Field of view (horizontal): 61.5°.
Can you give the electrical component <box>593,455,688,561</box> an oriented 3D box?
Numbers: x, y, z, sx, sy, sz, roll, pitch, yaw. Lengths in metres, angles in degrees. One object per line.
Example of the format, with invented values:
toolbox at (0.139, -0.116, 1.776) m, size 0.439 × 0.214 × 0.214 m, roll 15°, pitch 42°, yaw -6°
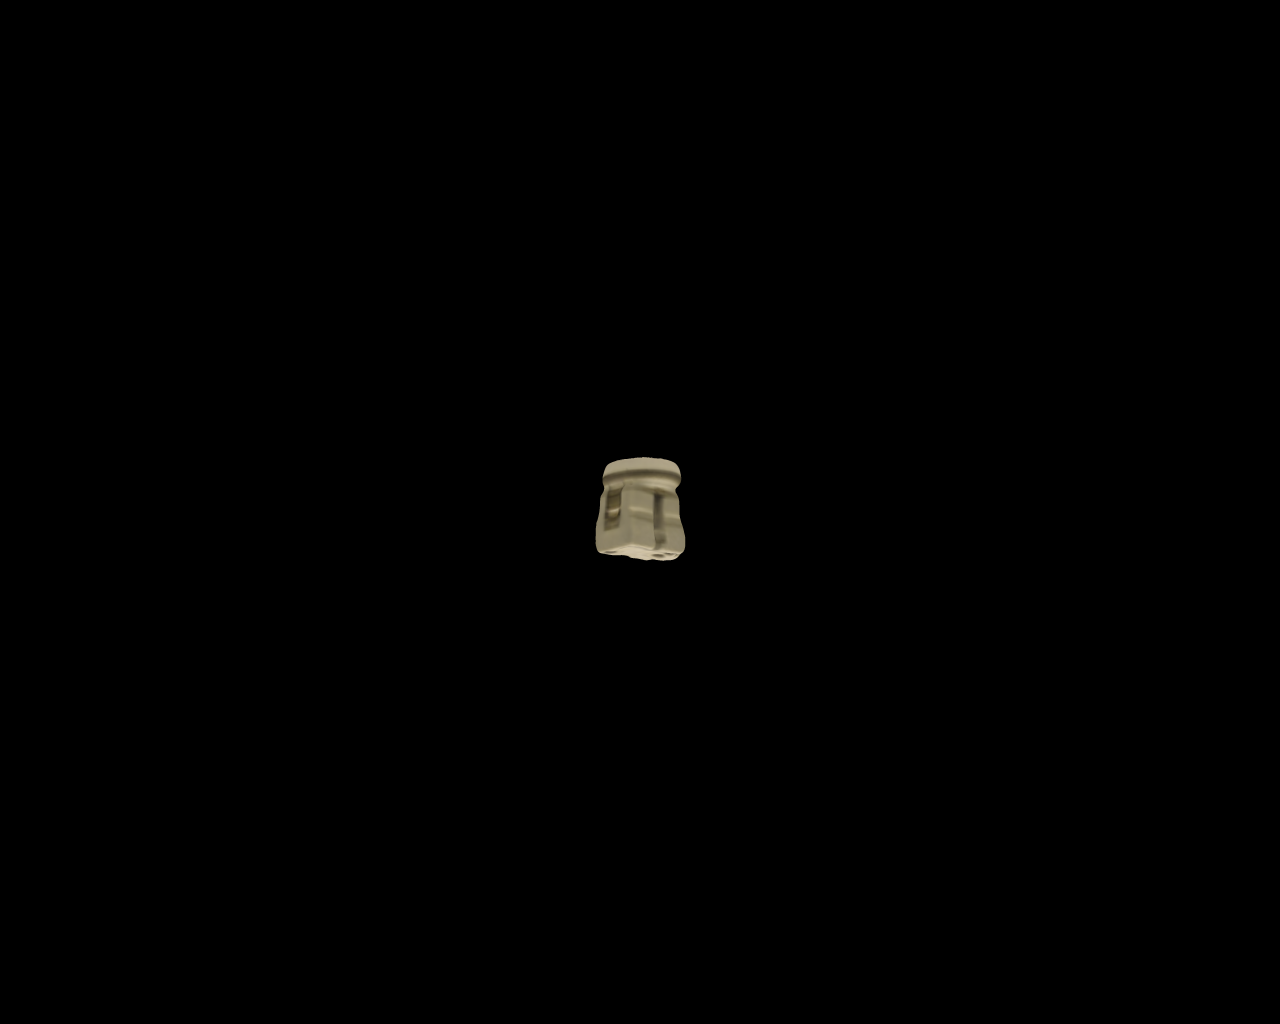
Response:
electrical component at (0.001, -0.003, 0.650) m, size 0.066 × 0.055 × 0.048 m, roll 11°, pitch -16°, yaw -42°
